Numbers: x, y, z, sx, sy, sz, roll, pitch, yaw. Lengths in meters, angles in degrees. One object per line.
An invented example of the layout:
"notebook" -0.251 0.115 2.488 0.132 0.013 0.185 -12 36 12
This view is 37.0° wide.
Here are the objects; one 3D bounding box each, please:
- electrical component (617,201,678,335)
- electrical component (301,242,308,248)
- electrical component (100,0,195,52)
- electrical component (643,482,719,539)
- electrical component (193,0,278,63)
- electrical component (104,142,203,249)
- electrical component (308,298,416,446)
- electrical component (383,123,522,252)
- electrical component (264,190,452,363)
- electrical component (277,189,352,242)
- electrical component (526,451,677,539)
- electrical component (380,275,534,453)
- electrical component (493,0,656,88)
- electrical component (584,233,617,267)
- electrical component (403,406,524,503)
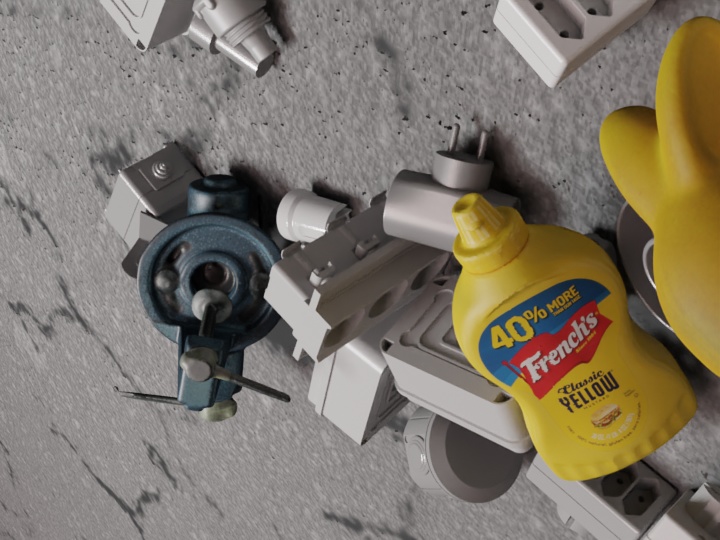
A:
"electrical component" 0.185 -0.011 0.560 0.099 0.064 0.099 48 155 32
"electrical component" -0.030 0.014 0.846 0.043 0.043 0.081 12 128 46
"electrical component" -0.142 -0.221 0.767 0.078 0.057 0.113 51 146 5
"electrical component" 0.212 0.154 0.649 0.047 0.083 0.075 41 106 21
"electrical component" -0.082 -0.174 0.747 0.062 0.048 0.048 54 147 -12
"electrical component" -0.176 -0.061 0.944 0.061 0.062 0.096 50 146 7
"electrical component" 0.010 0.067 0.812 0.057 0.078 0.113 37 143 20
"electrical component" 0.061 -0.050 0.670 0.077 0.043 0.079 16 106 18
"electrical component" 0.000 0.000 0.725 0.063 0.121 0.078 46 146 18
"electrical component" -0.033 -0.038 0.809 0.046 0.040 0.040 17 131 36
"electrical component" 0.157 0.155 0.732 0.083 0.047 0.075 40 144 21
"electrical component" 0.080 0.061 0.713 0.113 0.078 0.057 22 150 39
"electrical component" 0.106 -0.128 0.541 0.047 0.066 0.076 51 175 6
"electrical component" 0.136 0.010 0.644 0.035 0.035 0.061 25 139 38
"electrical component" 0.075 0.129 0.784 0.080 0.080 0.051 59 152 -6
